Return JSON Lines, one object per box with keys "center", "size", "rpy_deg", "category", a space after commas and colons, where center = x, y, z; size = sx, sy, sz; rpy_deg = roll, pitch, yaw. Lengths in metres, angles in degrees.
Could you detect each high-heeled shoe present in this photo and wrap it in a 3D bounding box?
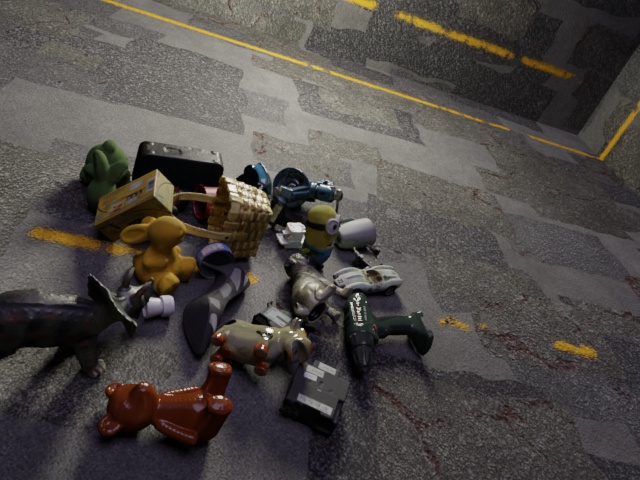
{"center": [-0.212, 0.152, 1.163], "size": [0.145, 0.086, 0.249], "rpy_deg": [36, 41, -41], "category": "high-heeled shoe"}

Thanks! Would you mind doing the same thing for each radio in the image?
{"center": [-0.379, -0.182, 1.441], "size": [0.229, 0.131, 0.073], "rpy_deg": [4, 40, -26], "category": "radio"}

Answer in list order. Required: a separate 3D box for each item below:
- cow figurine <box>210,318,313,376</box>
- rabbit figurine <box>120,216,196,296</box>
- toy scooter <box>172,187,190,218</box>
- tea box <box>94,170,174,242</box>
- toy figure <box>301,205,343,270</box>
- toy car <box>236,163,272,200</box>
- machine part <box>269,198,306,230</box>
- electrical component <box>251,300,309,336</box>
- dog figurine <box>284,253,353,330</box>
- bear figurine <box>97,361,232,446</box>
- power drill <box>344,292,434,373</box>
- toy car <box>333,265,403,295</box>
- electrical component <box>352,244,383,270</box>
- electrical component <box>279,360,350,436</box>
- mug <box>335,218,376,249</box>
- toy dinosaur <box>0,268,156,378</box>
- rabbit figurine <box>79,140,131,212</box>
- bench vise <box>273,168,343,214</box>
{"center": [-0.109, 0.207, 1.079], "size": [0.195, 0.085, 0.127], "rpy_deg": [8, 28, 14], "category": "cow figurine"}
{"center": [-0.340, 0.012, 1.162], "size": [0.162, 0.173, 0.122], "rpy_deg": [37, 40, 13], "category": "rabbit figurine"}
{"center": [-0.414, -0.095, 1.352], "size": [0.135, 0.075, 0.184], "rpy_deg": [20, 31, -5], "category": "toy scooter"}
{"center": [-0.425, -0.078, 1.232], "size": [0.068, 0.170, 0.098], "rpy_deg": [51, 23, -44], "category": "tea box"}
{"center": [-0.004, -0.003, 1.370], "size": [0.089, 0.180, 0.082], "rpy_deg": [19, 32, -1], "category": "toy figure"}
{"center": [-0.192, -0.127, 1.491], "size": [0.102, 0.162, 0.109], "rpy_deg": [38, 19, -51], "category": "toy car"}
{"center": [-0.087, -0.054, 1.496], "size": [0.139, 0.084, 0.039], "rpy_deg": [26, 0, -12], "category": "machine part"}
{"center": [-0.085, 0.191, 1.173], "size": [0.119, 0.047, 0.075], "rpy_deg": [31, 35, 11], "category": "electrical component"}
{"center": [-0.045, 0.108, 1.263], "size": [0.191, 0.121, 0.172], "rpy_deg": [37, 14, 30], "category": "dog figurine"}
{"center": [-0.258, 0.268, 0.900], "size": [0.196, 0.131, 0.120], "rpy_deg": [19, 26, -17], "category": "bear figurine"}
{"center": [0.154, 0.223, 1.252], "size": [0.207, 0.085, 0.232], "rpy_deg": [3, 36, -15], "category": "power drill"}
{"center": [0.125, 0.106, 1.404], "size": [0.202, 0.056, 0.074], "rpy_deg": [-1, 41, -32], "category": "toy car"}
{"center": [0.132, 0.053, 1.492], "size": [0.102, 0.045, 0.078], "rpy_deg": [-13, 46, -41], "category": "electrical component"}
{"center": [-0.006, 0.302, 1.059], "size": [0.115, 0.058, 0.134], "rpy_deg": [27, 34, 2], "category": "electrical component"}
{"center": [0.091, -0.023, 1.543], "size": [0.107, 0.080, 0.110], "rpy_deg": [-13, 52, -28], "category": "mug"}
{"center": [-0.471, 0.134, 0.900], "size": [0.405, 0.192, 0.131], "rpy_deg": [1, 38, -31], "category": "toy dinosaur"}
{"center": [-0.521, -0.151, 1.323], "size": [0.121, 0.159, 0.170], "rpy_deg": [15, 48, -28], "category": "rabbit figurine"}
{"center": [-0.055, -0.140, 1.565], "size": [0.224, 0.128, 0.240], "rpy_deg": [26, 16, 17], "category": "bench vise"}
